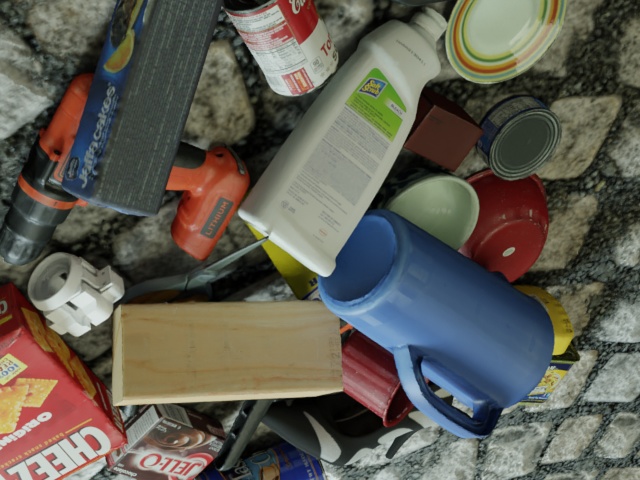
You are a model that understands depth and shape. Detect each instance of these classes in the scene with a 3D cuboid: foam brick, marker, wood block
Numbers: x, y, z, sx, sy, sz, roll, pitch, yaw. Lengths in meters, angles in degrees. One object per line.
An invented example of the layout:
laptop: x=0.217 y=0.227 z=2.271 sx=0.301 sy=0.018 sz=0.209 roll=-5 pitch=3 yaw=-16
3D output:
foam brick: x=0.108 y=-0.110 z=1.030 sx=0.078 sy=0.051 sz=0.053 roll=22 pitch=113 yaw=-40
marker: x=-0.187 y=0.136 z=1.097 sx=0.020 sy=0.020 sz=0.121 roll=-2 pitch=127 yaw=-28
wood block: x=-0.091 y=0.107 z=1.019 sx=0.205 sy=0.090 sz=0.091 roll=0 pitch=170 yaw=-17

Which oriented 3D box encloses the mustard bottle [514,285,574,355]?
mustard bottle: x=0.190 y=0.092 z=1.215 sx=0.191 sy=0.096 sz=0.058 roll=1 pitch=127 yaw=-30

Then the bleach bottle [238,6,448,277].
bleach bottle: x=0.037 y=-0.097 z=0.959 sx=0.102 sy=0.068 sz=0.251 roll=38 pitch=86 yaw=-24

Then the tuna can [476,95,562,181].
tuna can: x=0.204 y=-0.106 z=1.100 sx=0.086 sy=0.034 sz=0.086 roll=-15 pitch=132 yaw=-18

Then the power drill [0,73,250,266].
power drill: x=-0.169 y=-0.039 z=0.931 sx=0.187 sy=0.057 sz=0.185 roll=16 pitch=117 yaw=-38

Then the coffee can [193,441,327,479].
coffee can: x=-0.067 y=0.299 z=1.242 sx=0.140 sy=0.103 sz=0.103 roll=-18 pitch=133 yaw=-16

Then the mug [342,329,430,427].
mug: x=0.068 y=0.149 z=1.173 sx=0.093 sy=0.082 sz=0.117 roll=-49 pitch=154 yaw=-19

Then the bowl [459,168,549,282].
bowl: x=0.192 y=-0.001 z=1.168 sx=0.162 sy=0.055 sz=0.162 roll=-15 pitch=132 yaw=-18

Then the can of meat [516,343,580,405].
can of meat: x=0.262 y=0.161 z=1.343 sx=0.101 sy=0.057 sz=0.084 roll=7 pitch=125 yaw=-33

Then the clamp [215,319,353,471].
clamp: x=-0.063 y=0.130 z=1.137 sx=0.210 sy=0.036 sz=0.164 roll=-36 pitch=117 yaw=-9

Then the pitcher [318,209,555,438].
pitcher: x=0.110 y=0.077 z=1.032 sx=0.242 sy=0.149 sz=0.145 roll=33 pitch=102 yaw=-39

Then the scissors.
scissors: x=-0.100 y=0.035 z=0.999 sx=0.202 sy=0.016 sz=0.096 roll=-20 pitch=160 yaw=31

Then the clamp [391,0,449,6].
clamp: x=0.068 y=-0.255 z=0.895 sx=0.171 sy=0.039 sz=0.120 roll=9 pitch=127 yaw=-38

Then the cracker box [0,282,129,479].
cracker box: x=-0.303 y=0.158 z=1.010 sx=0.164 sy=0.072 sz=0.213 roll=-28 pitch=135 yaw=-1

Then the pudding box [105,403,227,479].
pudding box: x=-0.168 y=0.225 z=1.169 sx=0.090 sy=0.039 sz=0.113 roll=-45 pitch=134 yaw=12

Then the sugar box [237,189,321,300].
sugar box: x=-0.007 y=0.001 z=1.065 sx=0.093 sy=0.048 sz=0.176 roll=-33 pitch=134 yaw=-1

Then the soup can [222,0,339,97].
soup can: x=-0.032 y=-0.176 z=0.884 sx=0.068 sy=0.068 sz=0.102 roll=-33 pitch=136 yaw=-1
